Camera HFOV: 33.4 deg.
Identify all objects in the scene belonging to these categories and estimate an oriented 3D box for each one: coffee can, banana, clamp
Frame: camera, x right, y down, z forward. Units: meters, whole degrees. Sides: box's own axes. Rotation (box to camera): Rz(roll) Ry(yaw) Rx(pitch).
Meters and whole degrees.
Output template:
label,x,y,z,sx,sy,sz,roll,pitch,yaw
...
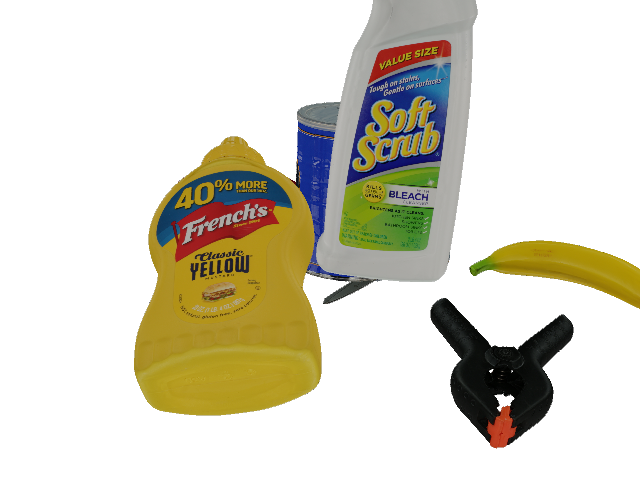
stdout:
label,x,y,z,sx,sy,sz,roll,pitch,yaw
coffee can,0.028,-0.046,0.962,0.103,0.140,0.103,2,18,-1
banana,0.251,0.033,1.048,0.198,0.037,0.069,10,47,26
clamp,0.155,0.101,0.854,0.120,0.039,0.171,-2,32,1

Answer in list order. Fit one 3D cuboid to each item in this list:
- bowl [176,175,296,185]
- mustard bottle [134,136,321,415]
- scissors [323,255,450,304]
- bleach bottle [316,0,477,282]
label,x,y,z,sx,sy,sz,roll,pitch,yaw
bowl,-0.100,-0.037,1.318,0.162,0.055,0.162,4,25,-2
mustard bottle,-0.051,0.007,0.614,0.096,0.191,0.058,-9,-46,6
scissors,0.059,0.022,1.196,0.201,0.016,0.096,-12,42,-35
bleach bottle,0.053,-0.097,0.752,0.102,0.251,0.068,6,24,8
